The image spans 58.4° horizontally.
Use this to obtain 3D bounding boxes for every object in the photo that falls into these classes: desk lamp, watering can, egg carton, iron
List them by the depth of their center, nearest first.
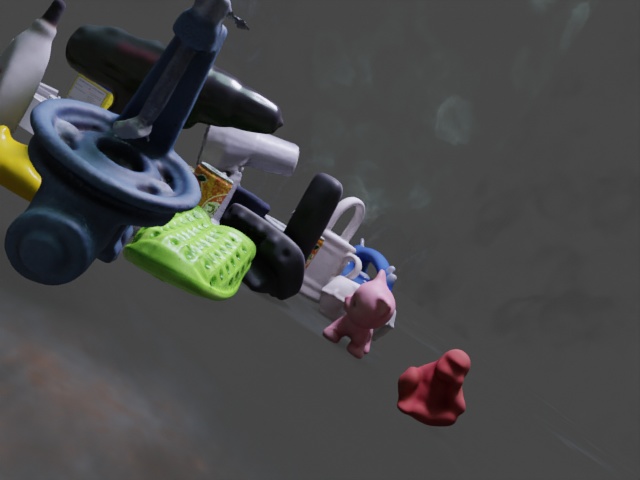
[{"bbox_3d":[0.063,0.116,0.960,0.107,0.069,0.151,34,2,27],"label":"egg carton"},{"bbox_3d":[-0.146,-0.109,1.005,0.204,0.213,0.117,33,2,-18],"label":"desk lamp"},{"bbox_3d":[0.008,0.003,1.025,0.172,0.194,0.101,34,2,11],"label":"watering can"},{"bbox_3d":[0.100,0.086,1.214,0.119,0.141,0.257,32,2,-28],"label":"iron"}]

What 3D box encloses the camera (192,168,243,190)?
[{"bbox_3d":[-0.224,-0.102,1.223,0.136,0.101,0.144,35,3,35],"label":"camera"}]

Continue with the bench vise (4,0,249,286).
[{"bbox_3d":[-0.143,-0.085,0.427,0.122,0.219,0.206,32,2,-31],"label":"bench vise"}]

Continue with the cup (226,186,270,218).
[{"bbox_3d":[-0.152,-0.047,1.109,0.091,0.095,0.118,34,2,18],"label":"cup"}]

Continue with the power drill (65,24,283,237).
[{"bbox_3d":[-0.185,-0.114,0.620,0.230,0.208,0.075,33,2,-7],"label":"power drill"}]

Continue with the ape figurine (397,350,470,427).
[{"bbox_3d":[0.136,0.165,0.655,0.077,0.092,0.076,34,2,25],"label":"ape figurine"}]

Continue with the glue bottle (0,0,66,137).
[{"bbox_3d":[-0.320,-0.181,0.607,0.077,0.173,0.037,35,3,40],"label":"glue bottle"}]

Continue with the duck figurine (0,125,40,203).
[{"bbox_3d":[-0.251,-0.080,0.532,0.105,0.086,0.077,32,2,-20],"label":"duck figurine"}]

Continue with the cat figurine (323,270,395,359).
[{"bbox_3d":[0.064,0.096,0.781,0.067,0.117,0.128,34,2,9],"label":"cat figurine"}]

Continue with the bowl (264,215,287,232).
[{"bbox_3d":[-0.068,0.018,1.160,0.167,0.074,0.167,33,2,-1],"label":"bowl"}]

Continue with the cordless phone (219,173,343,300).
[{"bbox_3d":[-0.057,-0.024,0.804,0.147,0.185,0.094,34,2,24],"label":"cordless phone"}]
